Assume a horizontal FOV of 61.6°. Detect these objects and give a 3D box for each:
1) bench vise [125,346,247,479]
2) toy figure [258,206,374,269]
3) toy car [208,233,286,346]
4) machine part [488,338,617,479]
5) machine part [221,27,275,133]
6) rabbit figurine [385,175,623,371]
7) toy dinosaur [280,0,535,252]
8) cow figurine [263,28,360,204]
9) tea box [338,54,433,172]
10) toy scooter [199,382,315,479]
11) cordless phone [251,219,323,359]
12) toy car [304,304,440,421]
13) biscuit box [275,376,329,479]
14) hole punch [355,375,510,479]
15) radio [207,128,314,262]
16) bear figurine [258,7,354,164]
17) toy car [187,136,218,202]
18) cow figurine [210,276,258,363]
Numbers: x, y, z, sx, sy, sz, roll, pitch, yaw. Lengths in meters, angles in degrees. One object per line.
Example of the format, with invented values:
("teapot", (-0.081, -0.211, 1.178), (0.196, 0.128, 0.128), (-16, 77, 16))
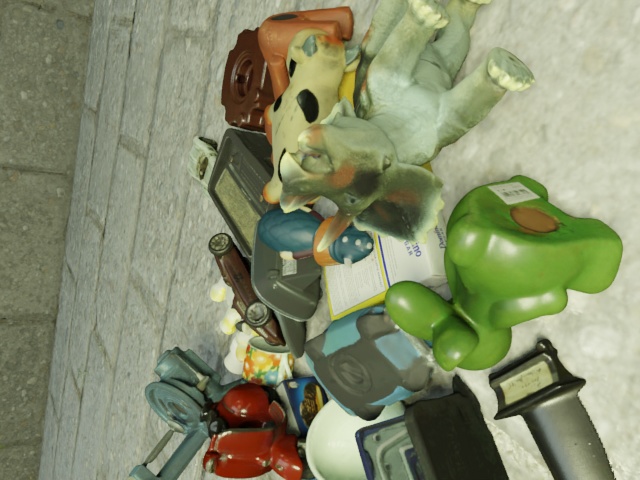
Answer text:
("bench vise", (-0.190, 0.285, 0.799), (0.129, 0.240, 0.223), (-27, 107, 44))
("toy figure", (-0.002, -0.004, 0.622), (0.155, 0.058, 0.064), (13, 105, 33))
("toy car", (-0.108, 0.075, 0.787), (0.202, 0.053, 0.089), (57, 174, 33))
("machine part", (0.194, 0.159, 0.440), (0.084, 0.039, 0.139), (-46, 49, 33))
("machine part", (-0.110, -0.266, 0.898), (0.179, 0.056, 0.179), (-11, 77, 55))
("rabbit figurine", (0.142, 0.053, 0.447), (0.121, 0.159, 0.170), (41, 136, 38))
("toy dinosaur", (0.075, -0.139, 0.497), (0.192, 0.131, 0.405), (-52, 11, 36))
("cow figurine", (-0.012, -0.143, 0.602), (0.127, 0.085, 0.195), (-12, 75, 63))
("tea box", (0.061, -0.118, 0.628), (0.098, 0.068, 0.169), (-39, 55, 48))
("toy scooter", (-0.092, 0.234, 0.650), (0.184, 0.135, 0.075), (25, 108, 54))
("cordless phone", (-0.035, 0.065, 0.740), (0.184, 0.089, 0.147), (82, -176, -46))
("toy car", (0.064, 0.111, 0.568), (0.109, 0.103, 0.161), (48, 134, 3))
("biscuit box", (-0.003, 0.278, 0.689), (0.059, 0.063, 0.203), (-55, 46, 36))
("hole punch", (0.104, 0.208, 0.492), (0.092, 0.115, 0.142), (-43, 55, 37))
("radio", (-0.099, -0.076, 0.849), (0.230, 0.073, 0.131), (50, 127, 44))
("bear figurine", (-0.020, -0.202, 0.732), (0.132, 0.120, 0.195), (2, 122, 16))
("toy car", (-0.213, -0.137, 1.034), (0.202, 0.056, 0.073), (48, 125, 46))
("cow figurine", (-0.114, 0.113, 0.865), (0.098, 0.068, 0.167), (-52, 48, 31))
